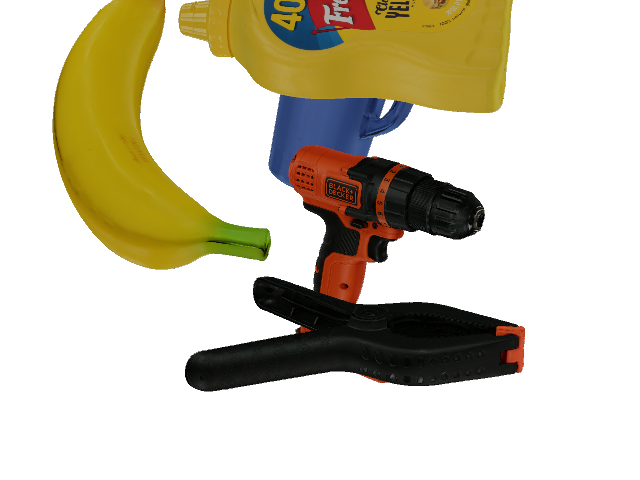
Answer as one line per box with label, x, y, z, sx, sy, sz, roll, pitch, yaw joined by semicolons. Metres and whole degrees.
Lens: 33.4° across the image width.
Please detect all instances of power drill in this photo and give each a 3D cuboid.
power drill;0.049;0.022;0.907;0.185;0.188;0.057;20;26;35

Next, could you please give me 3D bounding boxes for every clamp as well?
clamp;0.028;0.061;0.714;0.210;0.036;0.164;1;18;6

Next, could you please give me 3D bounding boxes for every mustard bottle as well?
mustard bottle;0.012;-0.122;0.616;0.192;0.096;0.058;5;-38;10

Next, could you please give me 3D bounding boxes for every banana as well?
banana;-0.082;-0.049;0.462;0.069;0.037;0.198;-7;46;-19

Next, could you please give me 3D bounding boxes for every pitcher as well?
pitcher;0.026;-0.174;1.193;0.145;0.243;0.149;10;22;-11
